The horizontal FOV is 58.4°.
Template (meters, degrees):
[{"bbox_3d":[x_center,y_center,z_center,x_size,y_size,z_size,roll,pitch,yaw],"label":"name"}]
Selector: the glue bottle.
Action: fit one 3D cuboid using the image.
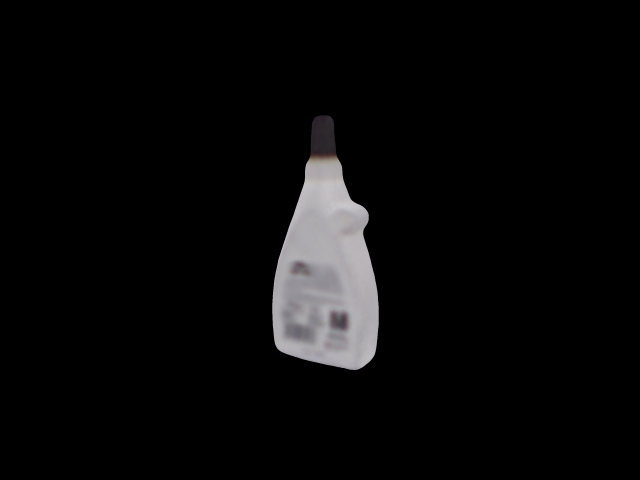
[{"bbox_3d":[0.004,0.001,0.400,0.078,0.173,0.037,8,18,27],"label":"glue bottle"}]
